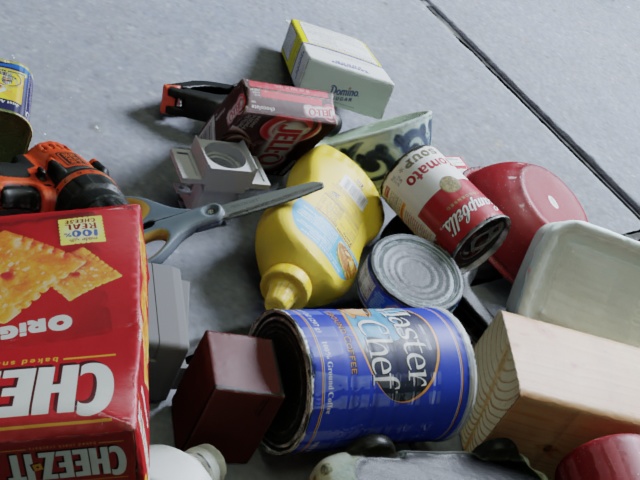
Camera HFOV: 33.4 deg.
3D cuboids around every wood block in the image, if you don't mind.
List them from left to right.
[{"bbox_3d":[0.222,0.140,0.857,0.206,0.091,0.090,16,38,-16],"label":"wood block"}]

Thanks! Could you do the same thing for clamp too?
[{"bbox_3d":[-0.073,-0.135,1.043,0.171,0.039,0.120,7,14,-18],"label":"clamp"},{"bbox_3d":[0.108,0.037,0.954,0.164,0.036,0.210,20,39,-7],"label":"clamp"}]

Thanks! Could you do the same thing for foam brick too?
[{"bbox_3d":[-0.064,0.109,0.730,0.052,0.078,0.051,10,39,-24],"label":"foam brick"}]

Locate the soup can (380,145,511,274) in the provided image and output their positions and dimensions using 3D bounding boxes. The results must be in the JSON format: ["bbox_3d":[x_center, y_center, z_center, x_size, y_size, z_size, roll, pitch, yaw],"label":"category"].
[{"bbox_3d":[0.110,-0.028,0.944,0.068,0.069,0.102,-14,51,-41],"label":"soup can"}]

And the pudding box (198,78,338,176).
[{"bbox_3d":[-0.050,-0.099,0.956,0.089,0.114,0.039,6,68,-27],"label":"pudding box"}]

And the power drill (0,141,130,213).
[{"bbox_3d":[-0.236,-0.029,0.765,0.187,0.057,0.185,1,18,-32],"label":"power drill"}]

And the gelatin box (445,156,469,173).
[{"bbox_3d":[0.128,-0.046,1.074,0.073,0.030,0.089,-4,48,-34],"label":"gelatin box"}]

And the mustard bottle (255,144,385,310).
[{"bbox_3d":[-0.006,0.001,0.903,0.096,0.058,0.191,51,34,-16],"label":"mustard bottle"}]

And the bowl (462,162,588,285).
[{"bbox_3d":[0.210,-0.021,1.038,0.162,0.055,0.162,27,41,-26],"label":"bowl"}]

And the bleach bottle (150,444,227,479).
[{"bbox_3d":[-0.149,0.175,0.609,0.103,0.068,0.250,26,28,26],"label":"bleach bottle"}]

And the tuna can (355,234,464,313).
[{"bbox_3d":[0.075,0.036,0.885,0.086,0.034,0.086,13,44,-13],"label":"tuna can"}]

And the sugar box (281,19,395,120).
[{"bbox_3d":[0.015,-0.180,1.114,0.093,0.048,0.176,16,23,-13],"label":"sugar box"}]

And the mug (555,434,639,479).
[{"bbox_3d":[0.230,0.201,0.790,0.117,0.093,0.081,32,32,-39],"label":"mug"}]

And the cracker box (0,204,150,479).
[{"bbox_3d":[-0.184,0.065,0.626,0.164,0.072,0.214,-5,34,-5],"label":"cracker box"}]

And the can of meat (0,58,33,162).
[{"bbox_3d":[-0.287,-0.111,0.874,0.102,0.058,0.084,12,37,-20],"label":"can of meat"}]

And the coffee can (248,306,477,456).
[{"bbox_3d":[0.028,0.100,0.775,0.140,0.103,0.103,1,44,-30],"label":"coffee can"}]

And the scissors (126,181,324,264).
[{"bbox_3d":[-0.105,-0.026,0.863,0.201,0.016,0.096,-28,49,-24],"label":"scissors"}]
